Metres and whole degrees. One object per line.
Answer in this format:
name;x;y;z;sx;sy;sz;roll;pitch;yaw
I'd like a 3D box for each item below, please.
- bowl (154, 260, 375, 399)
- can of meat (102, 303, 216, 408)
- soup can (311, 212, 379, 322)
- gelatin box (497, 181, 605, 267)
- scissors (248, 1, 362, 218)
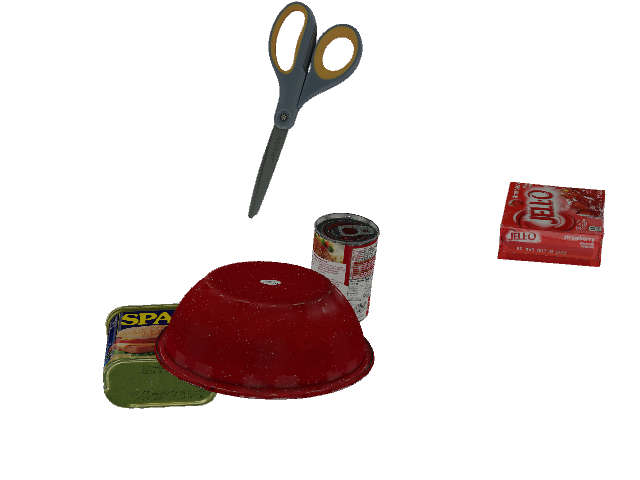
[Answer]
bowl;-0.038;0.055;0.772;0.162;0.055;0.162;4;18;-1
can of meat;-0.138;0.101;0.932;0.102;0.057;0.084;-2;28;-5
soup can;0.023;0.031;1.127;0.068;0.102;0.068;4;28;-2
gelatin box;0.173;-0.014;0.793;0.073;0.030;0.089;6;25;14
scissors;-0.013;-0.118;0.978;0.096;0.202;0.016;3;-3;11
